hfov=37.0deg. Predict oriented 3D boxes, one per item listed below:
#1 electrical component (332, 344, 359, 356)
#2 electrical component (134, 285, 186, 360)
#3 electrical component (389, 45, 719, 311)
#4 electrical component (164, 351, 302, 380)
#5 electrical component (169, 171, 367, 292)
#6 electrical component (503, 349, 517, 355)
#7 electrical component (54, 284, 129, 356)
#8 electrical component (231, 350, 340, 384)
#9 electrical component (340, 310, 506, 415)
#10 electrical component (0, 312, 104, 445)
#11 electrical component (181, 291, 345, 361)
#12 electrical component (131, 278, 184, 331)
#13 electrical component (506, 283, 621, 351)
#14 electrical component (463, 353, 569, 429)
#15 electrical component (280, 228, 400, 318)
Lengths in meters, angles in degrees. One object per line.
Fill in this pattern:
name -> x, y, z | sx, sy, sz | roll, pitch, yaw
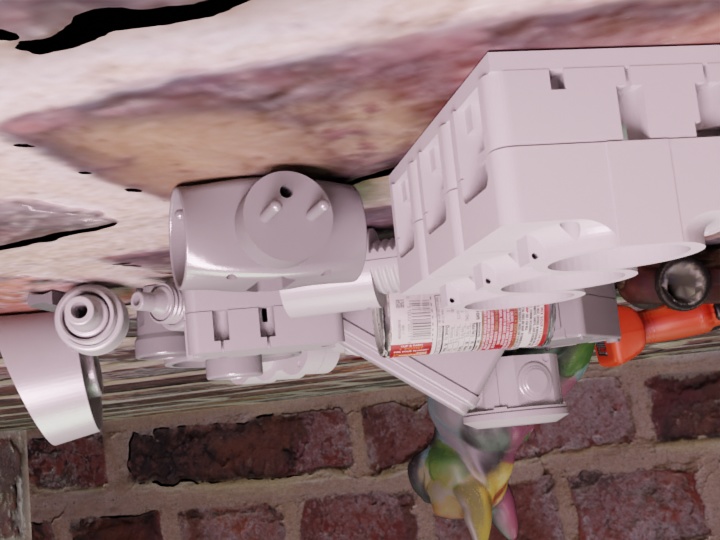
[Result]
electrical component -> -0.015, 0.047, 0.883 | 0.048, 0.048, 0.062 | 2, 175, -40
electrical component -> -0.131, 0.035, 0.717 | 0.040, 0.046, 0.040 | -6, 171, -1
electrical component -> 0.071, -0.026, 0.398 | 0.089, 0.061, 0.150 | -4, 171, -11
electrical component -> -0.093, 0.048, 0.779 | 0.108, 0.060, 0.108 | -5, 171, -1
electrical component -> -0.034, -0.018, 0.443 | 0.077, 0.043, 0.079 | -3, 171, -19
electrical component -> 0.065, 0.043, 0.841 | 0.096, 0.061, 0.062 | -13, 168, 38
electrical component -> -0.168, 0.029, 0.667 | 0.043, 0.043, 0.062 | -5, 170, -4
electrical component -> -0.088, 0.076, 0.990 | 0.074, 0.052, 0.138 | 2, 169, -40
electrical component -> 0.041, 0.049, 0.736 | 0.109, 0.056, 0.108 | 30, 175, 8
electrical component -> -0.221, 0.076, 0.773 | 0.064, 0.099, 0.099 | -11, 172, -8
electrical component -> -0.059, 0.020, 0.634 | 0.089, 0.055, 0.050 | -4, 171, -12
electrical component -> -0.117, 0.021, 0.676 | 0.035, 0.035, 0.061 | -12, 167, 37
electrical component -> 0.139, 0.023, 0.765 | 0.062, 0.061, 0.096 | -11, 170, 31
electrical component -> 0.117, 0.093, 0.821 | 0.080, 0.051, 0.080 | -5, 170, -1
electrical component -> 0.000, 0.000, 0.581 | 0.081, 0.043, 0.043 | -7, 171, 11
